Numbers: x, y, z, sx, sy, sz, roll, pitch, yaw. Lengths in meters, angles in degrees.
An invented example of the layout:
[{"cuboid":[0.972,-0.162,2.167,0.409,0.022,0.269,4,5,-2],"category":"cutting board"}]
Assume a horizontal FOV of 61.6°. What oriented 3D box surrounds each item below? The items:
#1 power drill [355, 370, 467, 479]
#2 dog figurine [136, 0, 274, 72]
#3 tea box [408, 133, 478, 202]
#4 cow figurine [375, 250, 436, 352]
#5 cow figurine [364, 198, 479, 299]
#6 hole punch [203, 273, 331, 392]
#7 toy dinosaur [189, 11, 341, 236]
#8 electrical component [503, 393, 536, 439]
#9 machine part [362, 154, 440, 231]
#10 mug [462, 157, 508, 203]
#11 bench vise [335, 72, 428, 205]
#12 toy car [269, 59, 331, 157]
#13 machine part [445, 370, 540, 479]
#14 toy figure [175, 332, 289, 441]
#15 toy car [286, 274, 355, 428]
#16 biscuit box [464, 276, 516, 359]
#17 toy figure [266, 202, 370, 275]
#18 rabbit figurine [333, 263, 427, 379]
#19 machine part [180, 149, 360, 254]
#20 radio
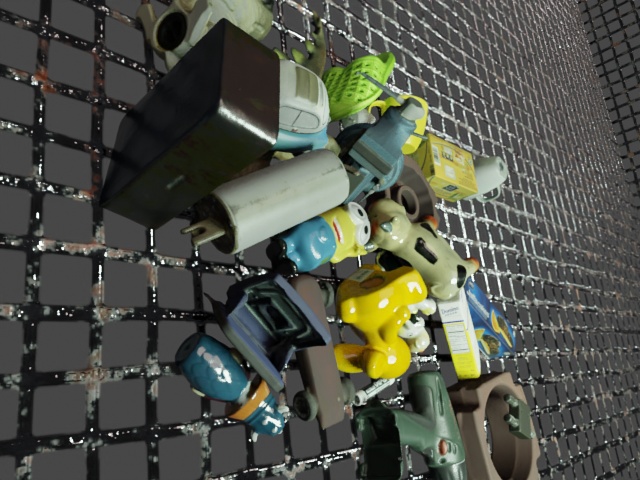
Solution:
[{"cuboid":[0.151,0.315,0.810,0.207,0.086,0.232,10,65,-40],"category":"power drill"},{"cuboid":[-0.139,-0.286,0.745,0.190,0.121,0.172,14,98,-63],"category":"dog figurine"},{"cuboid":[0.252,-0.147,1.116,0.169,0.068,0.098,14,65,-44],"category":"tea box"},{"cuboid":[0.137,0.099,0.890,0.098,0.068,0.167,17,59,-36],"category":"cow figurine"},{"cuboid":[0.148,0.014,0.851,0.195,0.085,0.127,47,37,7],"category":"cow figurine"},{"cuboid":[-0.061,0.098,0.632,0.092,0.116,0.142,-44,108,-11],"category":"hole punch"},{"cuboid":[-0.066,-0.172,0.756,0.198,0.105,0.471,49,46,-21],"category":"toy dinosaur"},{"cuboid":[0.349,0.310,0.939,0.094,0.021,0.063,38,49,-30],"category":"electrical component"},{"cuboid":[0.149,-0.065,0.982,0.179,0.056,0.179,19,62,-41],"category":"machine part"},{"cuboid":[0.367,-0.134,1.205,0.109,0.107,0.081,51,46,-16],"category":"mug"},{"cuboid":[0.095,-0.159,0.850,0.129,0.223,0.241,30,40,5],"category":"bench vise"},{"cuboid":[-0.045,-0.162,0.646,0.161,0.103,0.109,11,71,-29],"category":"toy car"},{"cuboid":[0.299,0.345,0.951,0.201,0.087,0.201,-4,76,-48],"category":"machine part"},{"cuboid":[-0.096,0.168,0.617,0.154,0.064,0.058,48,31,-22],"category":"toy figure"},{"cuboid":[-0.011,0.147,0.723,0.089,0.053,0.202,-7,82,-47],"category":"toy car"},{"cuboid":[0.314,0.153,1.065,0.202,0.059,0.063,45,46,-25],"category":"biscuit box"},{"cuboid":[-0.003,-0.006,0.777,0.180,0.089,0.082,-26,123,-39],"category":"toy figure"},{"cuboid":[0.091,0.139,0.797,0.162,0.122,0.173,-43,124,-45],"category":"rabbit figurine"},{"cuboid":[-0.051,-0.049,0.625,0.243,0.079,0.079,-28,96,-34],"category":"machine part"},{"cuboid":[-0.140,-0.114,0.563,0.073,0.230,0.131,27,52,-38],"category":"radio"}]
